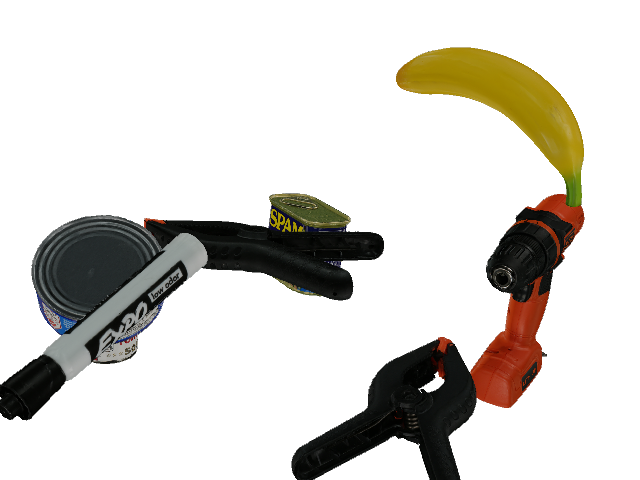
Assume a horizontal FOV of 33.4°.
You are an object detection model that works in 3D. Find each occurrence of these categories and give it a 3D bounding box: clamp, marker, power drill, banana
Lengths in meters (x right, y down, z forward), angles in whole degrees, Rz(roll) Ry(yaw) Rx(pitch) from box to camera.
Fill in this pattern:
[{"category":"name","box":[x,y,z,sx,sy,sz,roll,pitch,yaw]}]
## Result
[{"category":"clamp","box":[-0.053,0.010,0.906,0.210,0.036,0.164,6,12,4]},{"category":"clamp","box":[0.071,0.130,0.757,0.120,0.039,0.171,19,40,27]},{"category":"marker","box":[-0.095,0.037,0.470,0.020,0.020,0.121,0,33,43]},{"category":"power drill","box":[0.188,0.062,1.007,0.057,0.188,0.184,24,30,23]},{"category":"banana","box":[0.127,-0.103,0.787,0.037,0.070,0.198,3,31,-44]}]

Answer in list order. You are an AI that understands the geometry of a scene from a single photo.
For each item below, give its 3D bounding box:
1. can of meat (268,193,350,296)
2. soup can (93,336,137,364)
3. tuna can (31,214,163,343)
[{"category":"can of meat","box":[-0.018,0.004,1.139,0.057,0.084,0.102,-4,21,-32]},{"category":"soup can","box":[-0.224,0.069,1.111,0.068,0.102,0.068,4,21,-2]},{"category":"tuna can","box":[-0.145,0.026,0.706,0.086,0.086,0.034,0,-37,-5]}]
